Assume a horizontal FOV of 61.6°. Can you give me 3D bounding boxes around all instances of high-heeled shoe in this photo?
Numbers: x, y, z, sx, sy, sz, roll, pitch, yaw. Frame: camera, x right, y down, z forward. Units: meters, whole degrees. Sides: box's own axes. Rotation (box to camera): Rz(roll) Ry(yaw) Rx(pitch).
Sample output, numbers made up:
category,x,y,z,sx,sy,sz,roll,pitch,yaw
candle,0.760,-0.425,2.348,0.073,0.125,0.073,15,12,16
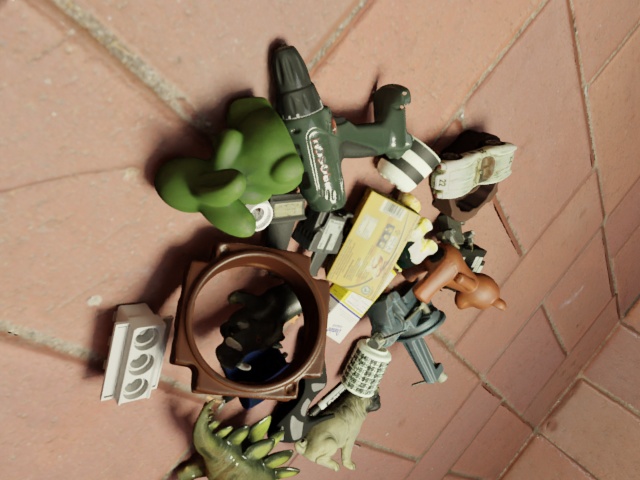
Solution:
category,x,y,z,sx,sy,sz,roll,pitch,yaw
high-heeled shoe,-0.054,0.284,1.035,0.145,0.086,0.248,-12,112,-1

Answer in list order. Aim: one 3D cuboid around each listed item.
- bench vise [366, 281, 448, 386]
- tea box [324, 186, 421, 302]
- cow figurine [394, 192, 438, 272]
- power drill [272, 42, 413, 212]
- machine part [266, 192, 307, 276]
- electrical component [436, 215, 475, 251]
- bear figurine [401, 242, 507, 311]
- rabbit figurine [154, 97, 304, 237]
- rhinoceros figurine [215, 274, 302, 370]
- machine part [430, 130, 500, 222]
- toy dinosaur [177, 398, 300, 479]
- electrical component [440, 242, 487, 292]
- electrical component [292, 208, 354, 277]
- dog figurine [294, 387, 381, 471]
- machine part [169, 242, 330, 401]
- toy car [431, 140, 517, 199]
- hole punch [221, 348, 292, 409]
category,x,y,z,sx,sy,sz,roll,pitch,yaw
bench vise,0.191,0.200,1.098,0.240,0.129,0.223,63,33,-9
tea box,0.087,0.006,0.915,0.098,0.068,0.169,28,101,-7
cow figurine,0.155,-0.014,1.003,0.098,0.068,0.167,-38,137,-9
power drill,0.037,-0.167,0.756,0.207,0.086,0.231,-25,116,-38
machine part,-0.059,-0.010,0.819,0.084,0.039,0.138,-16,127,-40
electrical component,0.280,-0.015,1.109,0.102,0.045,0.078,12,75,-44
bear figurine,0.276,0.094,1.095,0.132,0.120,0.195,-42,121,11
rabbit figurine,-0.111,-0.072,0.652,0.170,0.159,0.121,-22,135,-8
rhinoceros figurine,-0.085,0.124,0.835,0.190,0.112,0.073,-37,140,-30
machine part,0.290,-0.127,1.055,0.179,0.056,0.179,-22,129,-30
toy dinosaur,-0.149,0.399,0.952,0.198,0.105,0.470,-34,145,-8
electrical component,0.312,0.058,1.209,0.134,0.058,0.114,8,114,-46
electrical component,-0.002,-0.003,0.871,0.075,0.048,0.119,4,115,-45
dog figurine,0.039,0.381,1.165,0.172,0.121,0.190,27,83,-53
machine part,-0.093,0.111,0.731,0.201,0.087,0.201,11,73,-16
toy car,0.275,-0.127,0.960,0.202,0.056,0.073,-21,127,-31
hole punch,-0.095,0.235,0.925,0.142,0.092,0.115,-35,141,-26
